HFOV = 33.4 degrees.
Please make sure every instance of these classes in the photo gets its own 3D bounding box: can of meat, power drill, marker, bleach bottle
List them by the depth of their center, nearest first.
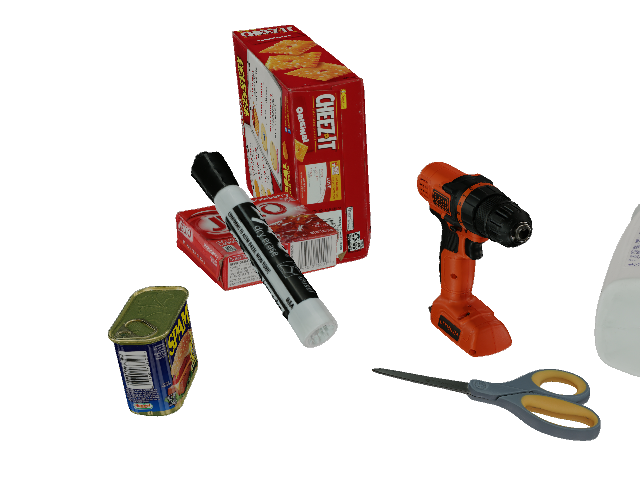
[{"bbox_3d":[-0.030,0.000,0.516,0.020,0.121,0.020,-26,-31,-17],"label":"marker"},{"bbox_3d":[0.253,0.016,0.723,0.103,0.068,0.250,9,22,21],"label":"bleach bottle"},{"bbox_3d":[-0.152,0.103,0.995,0.057,0.084,0.102,-2,25,10],"label":"can of meat"},{"bbox_3d":[0.164,0.023,1.121,0.057,0.188,0.185,-12,25,-18],"label":"power drill"}]

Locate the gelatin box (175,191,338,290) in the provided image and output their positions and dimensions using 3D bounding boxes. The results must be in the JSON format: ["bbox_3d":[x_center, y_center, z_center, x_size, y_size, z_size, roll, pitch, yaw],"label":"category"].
[{"bbox_3d":[-0.044,-0.002,0.723,0.089,0.030,0.073,-12,30,-28],"label":"gelatin box"}]

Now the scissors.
[{"bbox_3d":[0.156,0.128,0.961,0.202,0.016,0.096,18,31,20],"label":"scissors"}]

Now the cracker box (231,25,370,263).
[{"bbox_3d":[-0.019,-0.093,0.969,0.072,0.164,0.214,-10,25,-13],"label":"cracker box"}]
